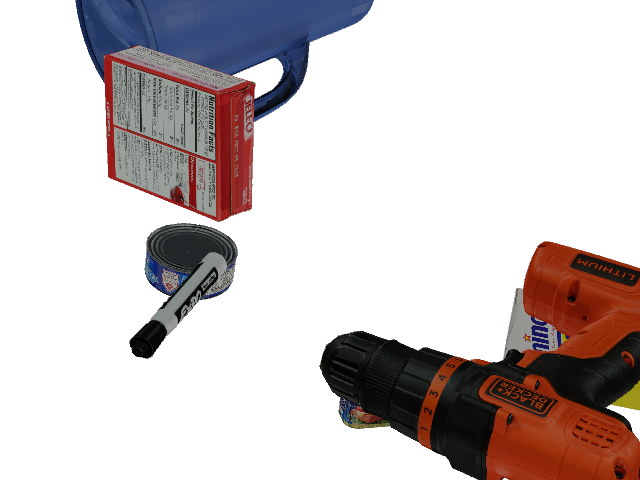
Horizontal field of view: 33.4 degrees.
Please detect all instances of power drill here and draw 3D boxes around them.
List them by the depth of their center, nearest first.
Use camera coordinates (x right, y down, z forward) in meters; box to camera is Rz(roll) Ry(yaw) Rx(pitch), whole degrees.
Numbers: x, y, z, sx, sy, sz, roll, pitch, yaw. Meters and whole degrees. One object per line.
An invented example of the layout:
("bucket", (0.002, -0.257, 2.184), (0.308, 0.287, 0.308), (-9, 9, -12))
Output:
("power drill", (0.118, 0.067, 0.619), (0.185, 0.057, 0.187), (21, 36, 28))

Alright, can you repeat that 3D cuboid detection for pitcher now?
("pitcher", (-0.069, -0.196, 0.904), (0.242, 0.149, 0.145), (-25, 44, -30))

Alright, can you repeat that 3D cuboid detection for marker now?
("marker", (-0.102, 0.046, 0.771), (0.020, 0.020, 0.121), (0, 29, 25))

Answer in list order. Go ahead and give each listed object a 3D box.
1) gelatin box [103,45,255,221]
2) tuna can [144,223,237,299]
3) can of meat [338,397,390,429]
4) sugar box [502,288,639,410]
("gelatin box", (-0.076, -0.059, 0.575), (0.089, 0.073, 0.030), (21, 32, 31))
("tuna can", (-0.123, 0.020, 1.007), (0.086, 0.034, 0.086), (8, 31, -5))
("can of meat", (0.076, 0.189, 1.362), (0.102, 0.084, 0.057), (-1, 24, -16))
("sugar box", (0.270, 0.110, 1.043), (0.176, 0.093, 0.048), (9, 22, 8))
